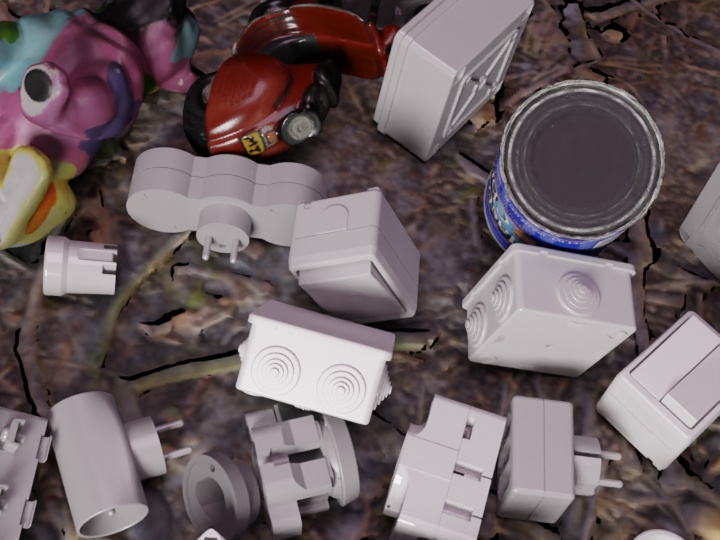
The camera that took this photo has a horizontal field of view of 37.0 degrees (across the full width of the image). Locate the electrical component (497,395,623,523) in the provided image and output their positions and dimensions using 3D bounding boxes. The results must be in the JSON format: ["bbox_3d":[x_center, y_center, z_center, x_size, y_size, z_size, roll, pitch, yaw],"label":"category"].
[{"bbox_3d":[0.130,0.123,0.685,0.077,0.047,0.065,8,57,-3],"label":"electrical component"}]

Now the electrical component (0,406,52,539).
[{"bbox_3d":[-0.223,0.138,0.616,0.063,0.079,0.121,19,55,-22],"label":"electrical component"}]

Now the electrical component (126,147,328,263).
[{"bbox_3d":[-0.094,-0.037,0.752,0.138,0.052,0.073,7,58,-4],"label":"electrical component"}]

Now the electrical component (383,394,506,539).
[{"bbox_3d":[0.050,0.130,0.668,0.056,0.050,0.089,18,57,3],"label":"electrical component"}]

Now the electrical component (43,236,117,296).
[{"bbox_3d":[-0.188,-0.002,0.725,0.046,0.040,0.040,4,57,-13],"label":"electrical component"}]

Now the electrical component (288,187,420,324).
[{"bbox_3d":[0.000,0.000,0.722,0.062,0.096,0.061,-9,55,21],"label":"electrical component"}]

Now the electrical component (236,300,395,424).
[{"bbox_3d":[-0.027,0.057,0.678,0.100,0.099,0.048,15,94,2],"label":"electrical component"}]

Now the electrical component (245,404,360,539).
[{"bbox_3d":[-0.034,0.120,0.659,0.057,0.058,0.078,-11,60,-12],"label":"electrical component"}]

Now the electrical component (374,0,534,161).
[{"bbox_3d":[0.070,-0.156,0.817,0.056,0.108,0.108,38,61,12],"label":"electrical component"}]

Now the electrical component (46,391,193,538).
[{"bbox_3d":[-0.143,0.112,0.656,0.079,0.043,0.077,-16,61,-18],"label":"electrical component"}]

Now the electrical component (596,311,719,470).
[{"bbox_3d":[0.217,0.074,0.720,0.096,0.061,0.062,-36,69,-26],"label":"electrical component"}]

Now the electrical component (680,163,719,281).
[{"bbox_3d":[0.290,-0.040,0.772,0.057,0.113,0.078,-28,65,-19],"label":"electrical component"}]

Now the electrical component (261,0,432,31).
[{"bbox_3d":[0.017,-0.247,0.868,0.186,0.105,0.060,8,57,-3],"label":"electrical component"}]

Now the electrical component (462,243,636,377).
[{"bbox_3d":[0.124,0.030,0.712,0.100,0.099,0.048,10,60,-15],"label":"electrical component"}]

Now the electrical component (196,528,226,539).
[{"bbox_3d":[-0.095,0.204,0.595,0.062,0.061,0.096,40,61,16],"label":"electrical component"}]

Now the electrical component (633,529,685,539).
[{"bbox_3d":[0.174,0.186,0.647,0.045,0.055,0.045,4,58,-6],"label":"electrical component"}]
